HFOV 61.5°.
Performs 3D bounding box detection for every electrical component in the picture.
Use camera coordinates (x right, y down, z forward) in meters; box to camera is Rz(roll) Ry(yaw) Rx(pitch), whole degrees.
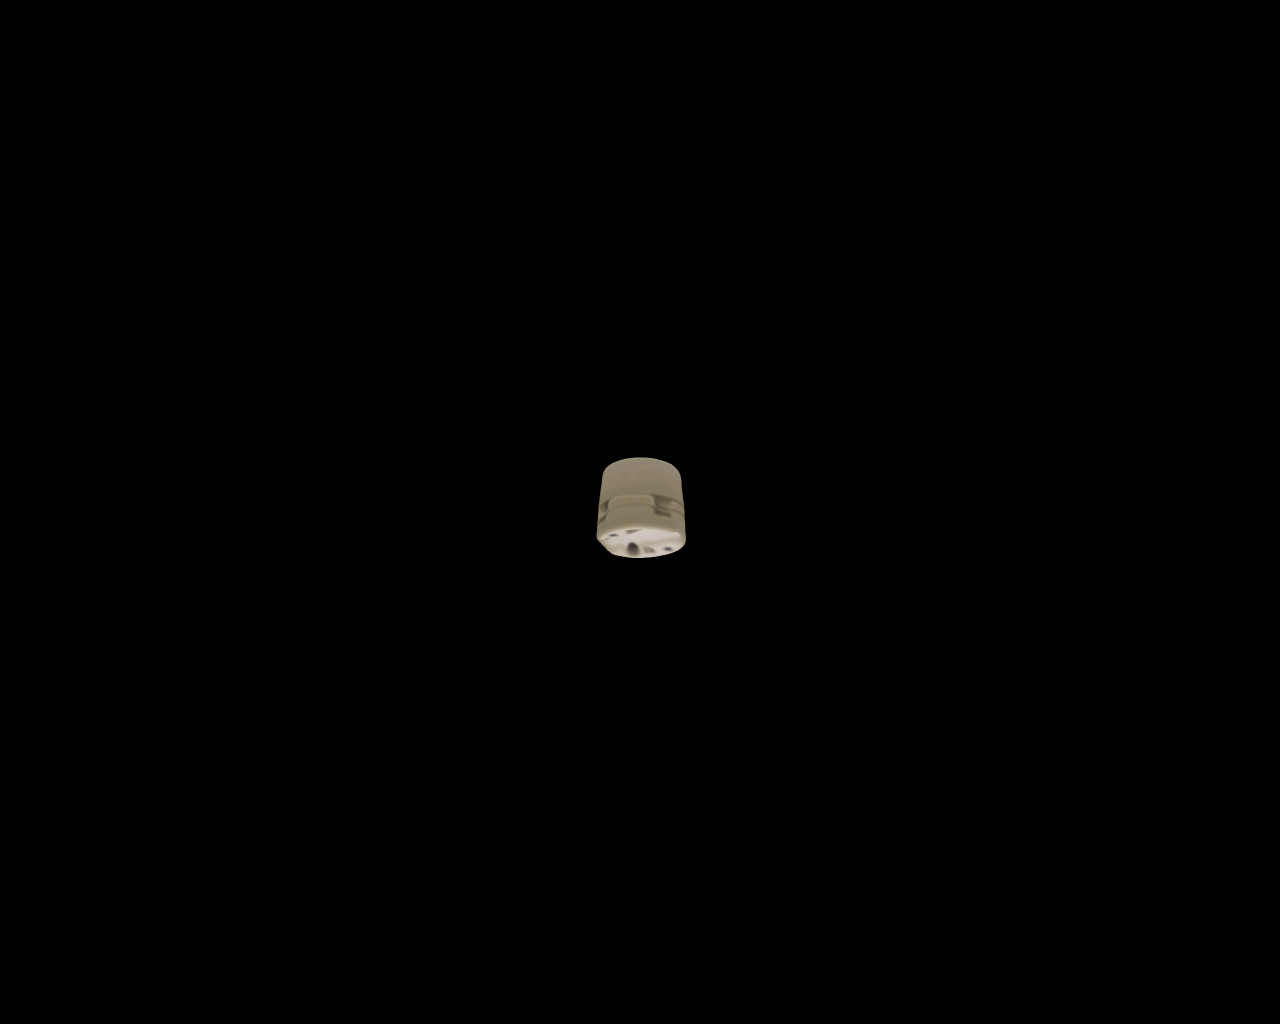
[{"bbox_3d":[0.001,-0.003,0.650,0.055,0.047,0.055,0,-23,0],"label":"electrical component"}]
